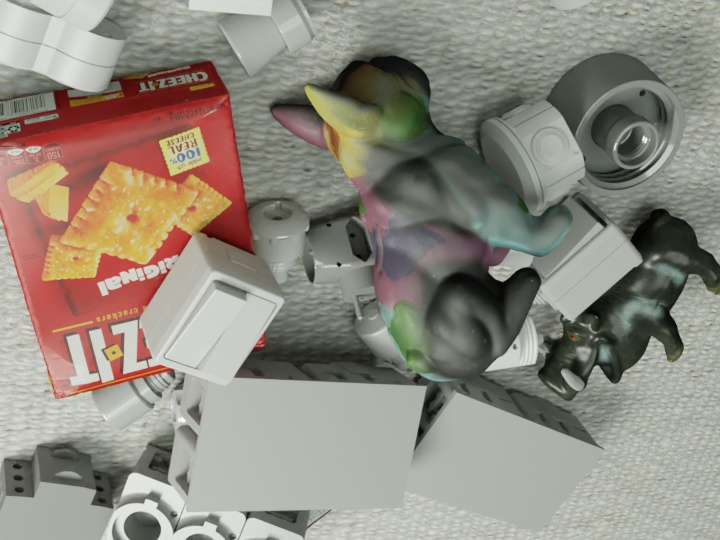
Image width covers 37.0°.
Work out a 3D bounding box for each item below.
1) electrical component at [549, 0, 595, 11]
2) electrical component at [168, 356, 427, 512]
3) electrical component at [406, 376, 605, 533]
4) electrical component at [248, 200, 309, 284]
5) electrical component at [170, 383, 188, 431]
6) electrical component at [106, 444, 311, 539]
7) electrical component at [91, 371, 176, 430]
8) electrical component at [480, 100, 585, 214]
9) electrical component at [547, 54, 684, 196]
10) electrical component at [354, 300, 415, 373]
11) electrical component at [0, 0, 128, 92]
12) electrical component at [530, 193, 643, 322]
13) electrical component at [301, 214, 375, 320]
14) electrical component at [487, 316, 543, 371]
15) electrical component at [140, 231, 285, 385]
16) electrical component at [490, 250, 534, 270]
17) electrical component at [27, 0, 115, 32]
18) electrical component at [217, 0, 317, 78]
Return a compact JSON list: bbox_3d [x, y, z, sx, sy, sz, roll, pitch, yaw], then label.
[{"bbox_3d":[0.177,-0.256,0.762,0.138,0.052,0.073,-39,125,5],"label":"electrical component"},{"bbox_3d":[-0.050,0.130,0.858,0.186,0.060,0.105,6,100,-29],"label":"electrical component"},{"bbox_3d":[0.117,0.162,0.989,0.186,0.060,0.105,24,109,-31],"label":"electrical component"},{"bbox_3d":[-0.063,-0.019,0.821,0.048,0.048,0.062,-9,129,-16],"label":"electrical component"},{"bbox_3d":[-0.122,0.111,0.877,0.062,0.043,0.043,-6,122,-20],"label":"electrical component"},{"bbox_3d":[-0.128,0.220,0.889,0.150,0.061,0.089,22,106,-3],"label":"electrical component"},{"bbox_3d":[-0.174,0.093,0.848,0.078,0.040,0.040,-34,126,1],"label":"electrical component"},{"bbox_3d":[0.132,-0.088,0.831,0.051,0.080,0.080,-29,126,-9],"label":"electrical component"},{"bbox_3d":[0.205,-0.111,0.856,0.108,0.060,0.108,-9,123,-15],"label":"electrical component"},{"bbox_3d":[0.027,0.059,0.904,0.040,0.040,0.078,-35,126,2],"label":"electrical component"},{"bbox_3d":[-0.210,-0.169,0.667,0.138,0.052,0.073,17,113,-28],"label":"electrical component"},{"bbox_3d":[0.175,-0.009,0.906,0.096,0.061,0.061,-42,125,7],"label":"electrical component"},{"bbox_3d":[0.000,0.000,0.839,0.077,0.079,0.043,-11,163,-15],"label":"electrical component"},{"bbox_3d":[0.122,0.065,0.942,0.081,0.043,0.043,-7,122,-17],"label":"electrical component"},{"bbox_3d":[-0.105,0.034,0.740,0.062,0.061,0.096,24,109,-34],"label":"electrical component"},{"bbox_3d":[0.110,-0.022,0.884,0.055,0.045,0.045,-3,121,-18],"label":"electrical component"},{"bbox_3d":[-0.164,-0.218,0.630,0.074,0.052,0.138,26,81,-31],"label":"electrical component"},{"bbox_3d":[-0.063,-0.163,0.732,0.055,0.045,0.045,-31,126,-1],"label":"electrical component"}]
